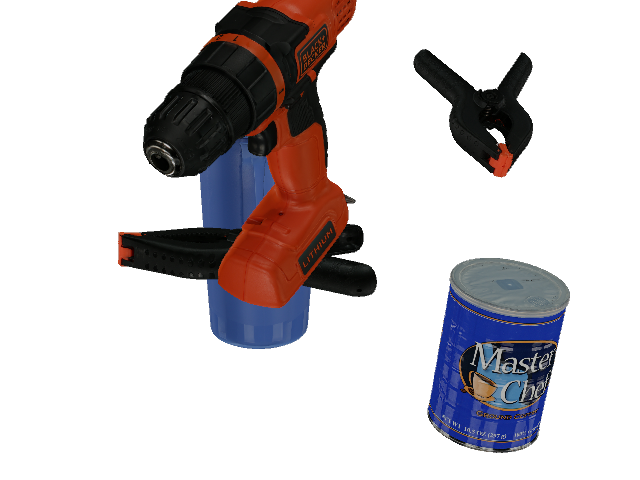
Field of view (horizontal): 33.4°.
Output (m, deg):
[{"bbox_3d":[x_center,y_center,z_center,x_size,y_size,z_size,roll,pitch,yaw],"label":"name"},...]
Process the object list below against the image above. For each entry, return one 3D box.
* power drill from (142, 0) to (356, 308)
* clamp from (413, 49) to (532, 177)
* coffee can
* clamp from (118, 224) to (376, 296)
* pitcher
[{"bbox_3d":[-0.034,-0.049,0.635,0.057,0.188,0.184,22,50,21],"label":"power drill"},{"bbox_3d":[0.149,-0.131,1.029,0.120,0.039,0.171,3,44,3],"label":"clamp"},{"bbox_3d":[0.155,0.100,0.941,0.103,0.140,0.103,6,24,-3],"label":"coffee can"},{"bbox_3d":[-0.055,0.013,0.848,0.210,0.036,0.164,1,12,-8],"label":"clamp"},{"bbox_3d":[-0.066,-0.009,1.134,0.145,0.243,0.148,17,24,41],"label":"pitcher"}]
